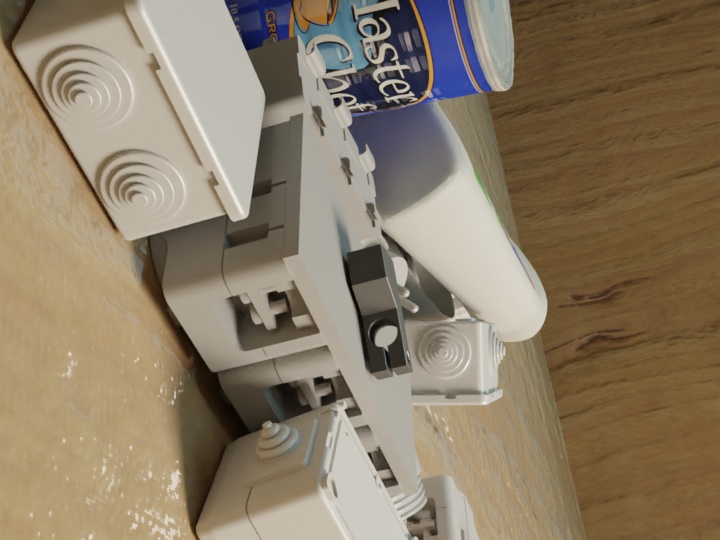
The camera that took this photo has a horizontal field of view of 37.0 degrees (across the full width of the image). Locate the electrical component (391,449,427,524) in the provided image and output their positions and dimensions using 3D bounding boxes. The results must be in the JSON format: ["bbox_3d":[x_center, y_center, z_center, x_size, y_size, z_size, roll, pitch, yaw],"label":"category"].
[{"bbox_3d":[0.010,0.105,0.588,0.043,0.043,0.081,-44,119,-77],"label":"electrical component"}]

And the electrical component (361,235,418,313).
[{"bbox_3d":[0.000,0.000,0.605,0.079,0.044,0.077,31,-14,31],"label":"electrical component"}]

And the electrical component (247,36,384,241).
[{"bbox_3d":[-0.034,-0.055,0.526,0.121,0.063,0.078,58,21,-55],"label":"electrical component"}]

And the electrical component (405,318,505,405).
[{"bbox_3d":[0.037,0.055,0.648,0.100,0.100,0.048,16,72,-77],"label":"electrical component"}]

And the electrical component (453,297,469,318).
[{"bbox_3d":[0.067,-0.011,0.887,0.150,0.062,0.089,68,3,-52],"label":"electrical component"}]

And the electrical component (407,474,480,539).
[{"bbox_3d":[0.044,0.170,0.653,0.055,0.050,0.089,-91,162,-49],"label":"electrical component"}]

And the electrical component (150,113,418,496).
[{"bbox_3d":[-0.028,0.024,0.462,0.089,0.062,0.150,-92,163,-47],"label":"electrical component"}]

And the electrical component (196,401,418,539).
[{"bbox_3d":[-0.023,0.101,0.413,0.061,0.061,0.096,-77,143,-67],"label":"electrical component"}]

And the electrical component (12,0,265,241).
[{"bbox_3d":[-0.075,-0.070,0.387,0.099,0.048,0.099,-90,161,-51],"label":"electrical component"}]

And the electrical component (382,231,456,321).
[{"bbox_3d":[0.020,-0.007,0.719,0.099,0.064,0.099,-15,90,-78],"label":"electrical component"}]
